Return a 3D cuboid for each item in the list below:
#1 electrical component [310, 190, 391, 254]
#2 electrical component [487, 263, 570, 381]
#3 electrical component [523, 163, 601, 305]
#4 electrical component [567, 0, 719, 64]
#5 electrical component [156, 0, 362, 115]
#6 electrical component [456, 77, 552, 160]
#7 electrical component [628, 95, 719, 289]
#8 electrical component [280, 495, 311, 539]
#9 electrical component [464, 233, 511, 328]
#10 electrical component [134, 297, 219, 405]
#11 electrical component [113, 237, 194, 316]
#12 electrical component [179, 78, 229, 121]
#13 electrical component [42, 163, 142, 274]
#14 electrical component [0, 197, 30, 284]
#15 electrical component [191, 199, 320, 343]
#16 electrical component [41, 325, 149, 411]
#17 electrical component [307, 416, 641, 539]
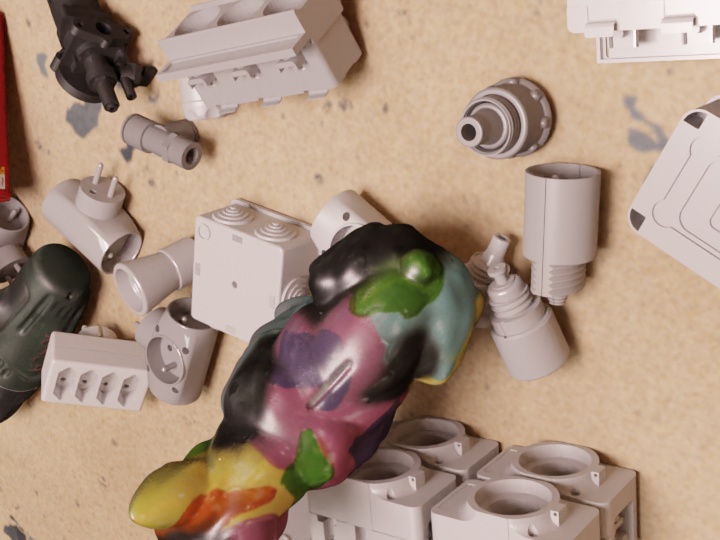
[{"bbox_3d":[0.000,0.000,0.725,0.077,0.044,0.079,42,120,19],"label":"electrical component"},{"bbox_3d":[0.098,0.031,0.655,0.040,0.040,0.078,-9,118,39],"label":"electrical component"},{"bbox_3d":[0.118,-0.019,0.631,0.043,0.043,0.081,12,112,34],"label":"electrical component"},{"bbox_3d":[0.169,-0.144,0.536,0.121,0.063,0.078,5,108,36],"label":"electrical component"},{"bbox_3d":[-0.065,-0.147,0.710,0.121,0.078,0.063,-2,133,38],"label":"electrical component"},{"bbox_3d":[0.079,-0.085,0.626,0.048,0.062,0.048,13,113,34],"label":"electrical component"},{"bbox_3d":[0.207,-0.030,0.550,0.113,0.057,0.078,38,125,22],"label":"electrical component"},{"bbox_3d":[-0.061,0.168,0.798,0.099,0.100,0.048,52,141,11],"label":"electrical component"},{"bbox_3d":[0.078,0.005,0.676,0.035,0.035,0.061,35,121,24],"label":"electrical component"},{"bbox_3d":[-0.154,0.056,0.865,0.079,0.044,0.077,35,123,25],"label":"electrical component"},{"bbox_3d":[-0.151,0.002,0.830,0.044,0.065,0.044,34,140,35],"label":"electrical component"},{"bbox_3d":[-0.113,-0.139,0.774,0.035,0.035,0.061,1,103,37],"label":"electrical component"},{"bbox_3d":[-0.214,-0.050,0.876,0.077,0.043,0.079,40,125,20],"label":"electrical component"},{"bbox_3d":[-0.324,-0.015,0.970,0.079,0.044,0.077,53,126,12],"label":"electrical component"},{"bbox_3d":[-0.077,0.005,0.785,0.100,0.048,0.099,21,117,31],"label":"electrical component"},{"bbox_3d":[-0.224,0.073,0.912,0.075,0.083,0.047,-109,35,-49],"label":"electrical component"},{"bbox_3d":[0.069,0.150,0.686,0.186,0.105,0.060,6,109,36],"label":"electrical component"}]
